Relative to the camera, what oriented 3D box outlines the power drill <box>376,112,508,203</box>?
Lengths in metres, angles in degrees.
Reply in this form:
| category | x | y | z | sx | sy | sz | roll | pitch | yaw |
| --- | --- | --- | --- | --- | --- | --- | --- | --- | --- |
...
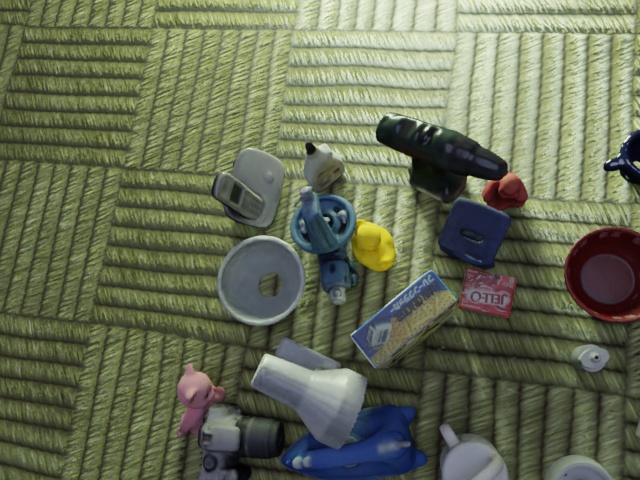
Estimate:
| category | x | y | z | sx | sy | sz | roll | pitch | yaw |
| --- | --- | --- | --- | --- | --- | --- | --- | --- | --- |
| power drill | 0.208 | -0.136 | 0.988 | 0.229 | 0.209 | 0.076 | 28 | 84 | 16 |

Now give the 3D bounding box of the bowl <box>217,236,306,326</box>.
| category | x | y | z | sx | sy | sz | roll | pitch | yaw |
| --- | --- | --- | --- | --- | --- | --- | --- | --- | --- |
| bowl | -0.101 | 0.080 | 1.069 | 0.167 | 0.075 | 0.167 | -2 | 77 | 11 |

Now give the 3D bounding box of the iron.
| category | x | y | z | sx | sy | sz | roll | pitch | yaw |
| --- | --- | --- | --- | --- | --- | --- | --- | --- | --- |
| iron | 0.040 | 0.351 | 0.946 | 0.258 | 0.141 | 0.118 | -15 | 75 | 8 |

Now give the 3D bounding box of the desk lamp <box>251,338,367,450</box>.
| category | x | y | z | sx | sy | sz | roll | pitch | yaw |
| --- | --- | --- | --- | --- | --- | --- | --- | --- | --- |
| desk lamp | -0.019 | 0.245 | 0.944 | 0.203 | 0.214 | 0.118 | 23 | 83 | 15 |

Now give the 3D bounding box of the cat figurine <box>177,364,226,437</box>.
| category | x | y | z | sx | sy | sz | roll | pitch | yaw |
| --- | --- | --- | --- | --- | --- | --- | --- | --- | --- |
| cat figurine | -0.225 | 0.290 | 1.024 | 0.067 | 0.118 | 0.128 | 16 | 81 | 14 |

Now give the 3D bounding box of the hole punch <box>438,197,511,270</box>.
| category | x | y | z | sx | sy | sz | roll | pitch | yaw |
| --- | --- | --- | --- | --- | --- | --- | --- | --- | --- |
| hole punch | 0.272 | -0.010 | 1.008 | 0.108 | 0.091 | 0.101 | 24 | 83 | 15 |

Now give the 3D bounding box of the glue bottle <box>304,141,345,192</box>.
| category | x | y | z | sx | sy | sz | roll | pitch | yaw |
| --- | --- | --- | --- | --- | --- | --- | --- | --- | --- |
| glue bottle | -0.002 | -0.144 | 1.049 | 0.078 | 0.173 | 0.037 | -37 | 73 | 2 |

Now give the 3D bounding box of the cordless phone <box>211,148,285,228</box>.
| category | x | y | z | sx | sy | sz | roll | pitch | yaw |
| --- | --- | --- | --- | --- | --- | --- | --- | --- | --- |
| cordless phone | -0.138 | -0.110 | 1.061 | 0.094 | 0.185 | 0.148 | 8 | 79 | 13 |

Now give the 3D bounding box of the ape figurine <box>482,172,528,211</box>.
| category | x | y | z | sx | sy | sz | roll | pitch | yaw |
| --- | --- | --- | --- | --- | --- | --- | --- | --- | --- |
| ape figurine | 0.331 | -0.089 | 1.014 | 0.077 | 0.092 | 0.076 | 25 | 83 | 16 |

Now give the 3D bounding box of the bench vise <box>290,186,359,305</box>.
| category | x | y | z | sx | sy | sz | roll | pitch | yaw |
| --- | --- | --- | --- | --- | --- | --- | --- | --- | --- |
| bench vise | 0.019 | -0.002 | 0.988 | 0.121 | 0.220 | 0.207 | -31 | 74 | 3 |

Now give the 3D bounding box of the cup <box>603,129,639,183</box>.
| category | x | y | z | sx | sy | sz | roll | pitch | yaw |
| --- | --- | --- | --- | --- | --- | --- | --- | --- | --- |
| cup | 0.538 | -0.129 | 0.981 | 0.117 | 0.095 | 0.091 | -16 | 75 | 7 |

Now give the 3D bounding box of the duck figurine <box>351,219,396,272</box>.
| category | x | y | z | sx | sy | sz | roll | pitch | yaw |
| --- | --- | --- | --- | --- | --- | --- | --- | --- | --- |
| duck figurine | 0.094 | 0.006 | 1.042 | 0.077 | 0.086 | 0.104 | -35 | 73 | 2 |

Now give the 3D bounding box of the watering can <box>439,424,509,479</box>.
| category | x | y | z | sx | sy | sz | roll | pitch | yaw |
| --- | --- | --- | --- | --- | --- | --- | --- | --- | --- |
| watering can | 0.242 | 0.364 | 0.876 | 0.172 | 0.194 | 0.101 | 34 | 86 | 16 |

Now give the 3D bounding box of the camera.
| category | x | y | z | sx | sy | sz | roll | pitch | yaw |
| --- | --- | --- | --- | --- | --- | --- | --- | --- | --- |
| camera | -0.137 | 0.362 | 1.000 | 0.136 | 0.101 | 0.143 | 0 | 78 | 11 |
